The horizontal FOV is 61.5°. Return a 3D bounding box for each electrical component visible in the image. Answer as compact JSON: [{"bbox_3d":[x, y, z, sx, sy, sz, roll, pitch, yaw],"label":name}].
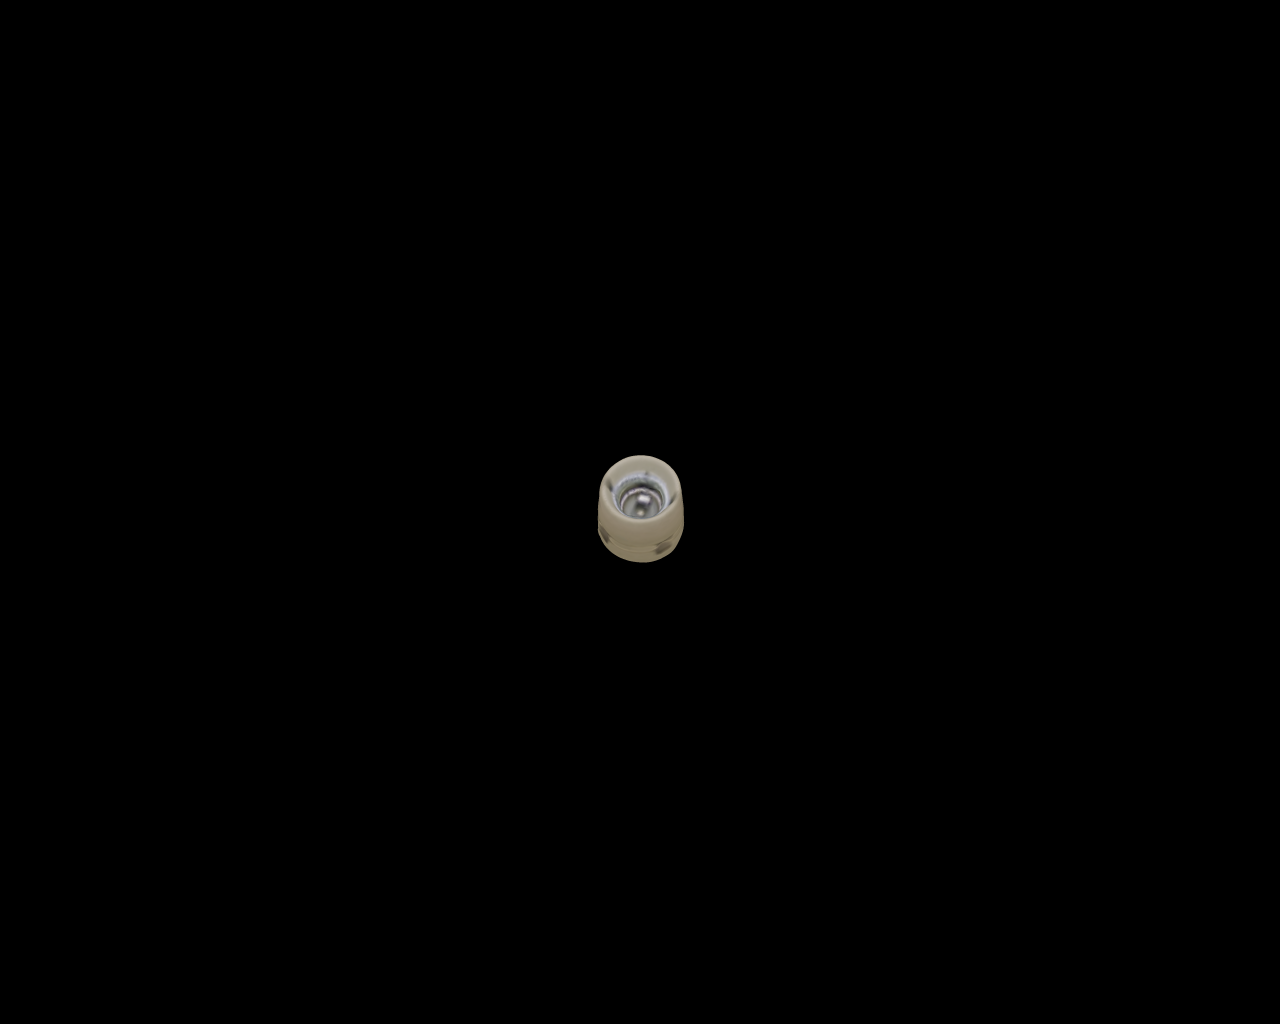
[{"bbox_3d":[0.001,-0.003,0.650,0.055,0.055,0.047,0,-30,0],"label":"electrical component"}]
